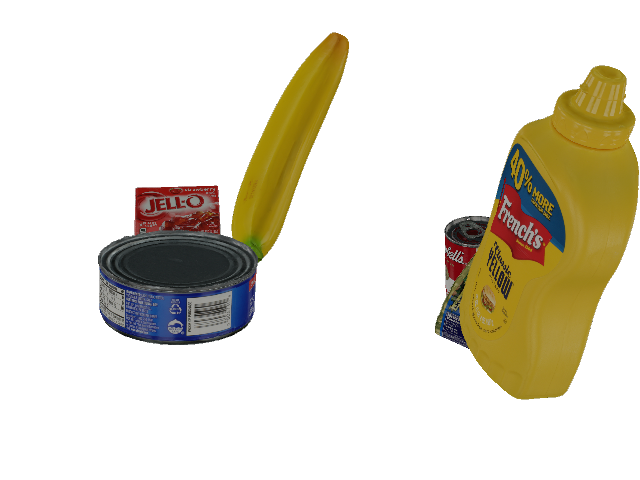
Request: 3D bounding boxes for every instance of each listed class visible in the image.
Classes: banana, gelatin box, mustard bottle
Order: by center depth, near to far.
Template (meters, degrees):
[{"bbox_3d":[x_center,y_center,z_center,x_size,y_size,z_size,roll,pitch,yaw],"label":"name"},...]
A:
[{"bbox_3d":[0.130,-0.009,0.591,0.058,0.192,0.096,-1,39,-16],"label":"mustard bottle"},{"bbox_3d":[-0.024,-0.059,0.770,0.037,0.197,0.070,30,-28,-24],"label":"banana"},{"bbox_3d":[-0.150,-0.023,1.121,0.089,0.073,0.030,-1,-43,-7],"label":"gelatin box"}]

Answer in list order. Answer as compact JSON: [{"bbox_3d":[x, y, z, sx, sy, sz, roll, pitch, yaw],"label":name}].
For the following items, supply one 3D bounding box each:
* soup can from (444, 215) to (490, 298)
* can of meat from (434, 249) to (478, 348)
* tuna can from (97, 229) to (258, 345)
[{"bbox_3d":[0.175,0.032,1.204,0.068,0.102,0.068,-4,29,2],"label":"soup can"},{"bbox_3d":[0.162,0.061,0.968,0.084,0.057,0.102,24,44,20],"label":"can of meat"},{"bbox_3d":[-0.077,0.024,0.580,0.086,0.034,0.086,3,20,-1],"label":"tuna can"}]
